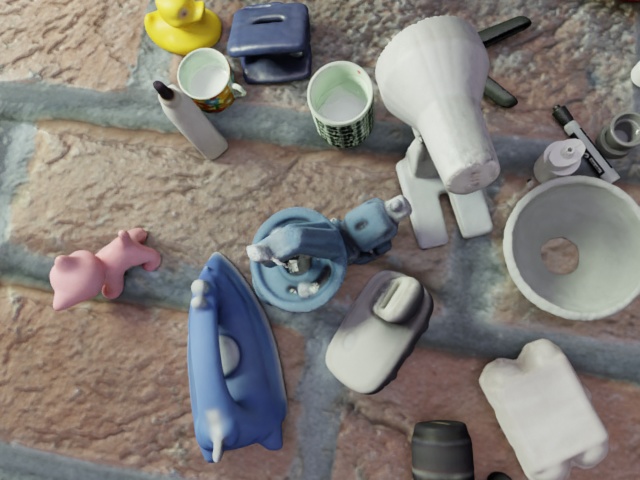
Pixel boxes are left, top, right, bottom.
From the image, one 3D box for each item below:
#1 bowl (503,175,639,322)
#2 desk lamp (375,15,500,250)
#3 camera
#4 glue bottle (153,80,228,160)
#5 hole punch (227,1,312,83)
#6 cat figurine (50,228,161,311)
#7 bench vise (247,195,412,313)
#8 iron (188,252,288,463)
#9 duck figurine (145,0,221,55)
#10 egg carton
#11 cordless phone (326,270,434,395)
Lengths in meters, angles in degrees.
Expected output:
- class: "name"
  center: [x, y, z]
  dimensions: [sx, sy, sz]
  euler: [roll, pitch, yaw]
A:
- class: "bowl"
  center: [0.296, 0.013, 0.680]
  dimensions: [0.167, 0.075, 0.167]
  euler: [-1, 80, 6]
- class: "desk lamp"
  center: [0.143, -0.112, 0.648]
  dimensions: [0.118, 0.213, 0.203]
  euler: [-16, 79, 4]
- class: "camera"
  center: [0.155, 0.276, 0.637]
  dimensions: [0.143, 0.101, 0.137]
  euler: [-3, 80, 6]
- class: "glue bottle"
  center: [-0.169, -0.158, 0.712]
  dimensions: [0.037, 0.173, 0.078]
  euler: [-40, 78, -1]
- class: "hole punch"
  center: [-0.067, -0.273, 0.762]
  dimensions: [0.108, 0.091, 0.101]
  euler: [-3, 80, 6]
- class: "cat figurine"
  center: [-0.280, 0.032, 0.720]
  dimensions: [0.128, 0.118, 0.067]
  euler: [-40, 78, -1]
- class: "bench vise"
  center: [-0.002, -0.006, 0.643]
  dimensions: [0.207, 0.220, 0.121]
  euler: [-45, 78, -2]
- class: "iron"
  center: [-0.120, 0.130, 0.673]
  dimensions: [0.118, 0.141, 0.258]
  euler: [-13, 79, 4]
- class: "duck figurine"
  center: [-0.196, -0.307, 0.785]
  dimensions: [0.104, 0.086, 0.077]
  euler: [2, 80, 7]
- class: "egg carton"
  center: [0.257, 0.196, 0.656]
  dimensions: [0.107, 0.069, 0.150]
  euler: [-27, 78, 2]
- class: "cordless phone"
  center: [0.065, 0.101, 0.635]
  dimensions: [0.094, 0.185, 0.148]
  euler: [29, 85, 11]
